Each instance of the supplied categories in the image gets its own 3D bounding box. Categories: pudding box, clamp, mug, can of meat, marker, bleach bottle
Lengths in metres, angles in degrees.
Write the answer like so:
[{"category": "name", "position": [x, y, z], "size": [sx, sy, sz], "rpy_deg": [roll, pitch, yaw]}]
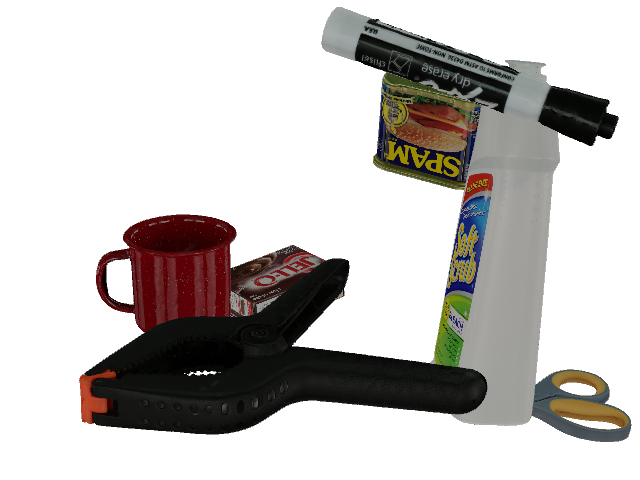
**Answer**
[{"category": "pudding box", "position": [-0.045, 0.048, 1.108], "size": [0.113, 0.039, 0.090], "rpy_deg": [-23, 27, -29]}, {"category": "clamp", "position": [-0.034, 0.062, 0.605], "size": [0.209, 0.036, 0.165], "rpy_deg": [-7, 26, -20]}, {"category": "mug", "position": [-0.128, 0.032, 0.891], "size": [0.117, 0.081, 0.093], "rpy_deg": [-4, 22, -13]}, {"category": "can of meat", "position": [0.100, -0.101, 0.928], "size": [0.102, 0.084, 0.057], "rpy_deg": [17, 35, 22]}, {"category": "marker", "position": [0.059, -0.065, 0.424], "size": [0.121, 0.020, 0.020], "rpy_deg": [22, 5, 13]}, {"category": "bleach bottle", "position": [0.127, -0.002, 0.760], "size": [0.068, 0.251, 0.102], "rpy_deg": [3, 14, -8]}]

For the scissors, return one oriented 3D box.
[{"category": "scissors", "position": [0.170, 0.130, 0.935], "size": [0.202, 0.016, 0.096], "rpy_deg": [14, 29, 11]}]
